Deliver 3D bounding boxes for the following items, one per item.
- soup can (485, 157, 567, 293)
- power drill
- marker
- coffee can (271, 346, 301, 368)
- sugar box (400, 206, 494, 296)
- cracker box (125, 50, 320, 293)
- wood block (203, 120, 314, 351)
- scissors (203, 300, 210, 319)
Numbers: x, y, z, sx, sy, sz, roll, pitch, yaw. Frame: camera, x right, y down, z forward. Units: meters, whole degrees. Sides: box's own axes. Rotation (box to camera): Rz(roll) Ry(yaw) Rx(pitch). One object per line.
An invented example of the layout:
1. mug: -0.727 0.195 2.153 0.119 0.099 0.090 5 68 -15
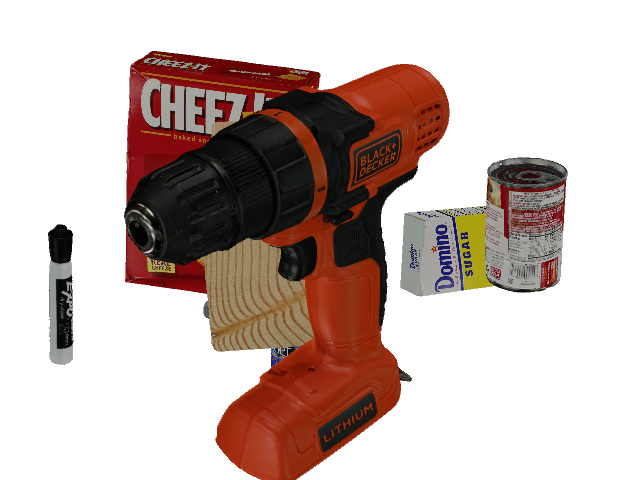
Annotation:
1. soup can: 0.179 -0.014 0.934 0.068 0.102 0.068 -2 24 1
2. power drill: -0.011 0.022 0.503 0.057 0.188 0.184 29 40 34
3. marker: -0.206 0.043 0.848 0.020 0.121 0.020 5 26 -3
4. coffee can: -0.020 0.129 1.501 0.103 0.140 0.103 0 19 0
5. sugar box: 0.179 0.009 1.250 0.175 0.093 0.048 -8 17 -31
6. cracker box: -0.094 -0.056 0.991 0.164 0.214 0.072 8 22 8
7. wood block: -0.030 -0.014 0.729 0.091 0.090 0.206 -4 23 -3
8. scissors: -0.031 0.090 1.197 0.201 0.016 0.096 4 24 -5
